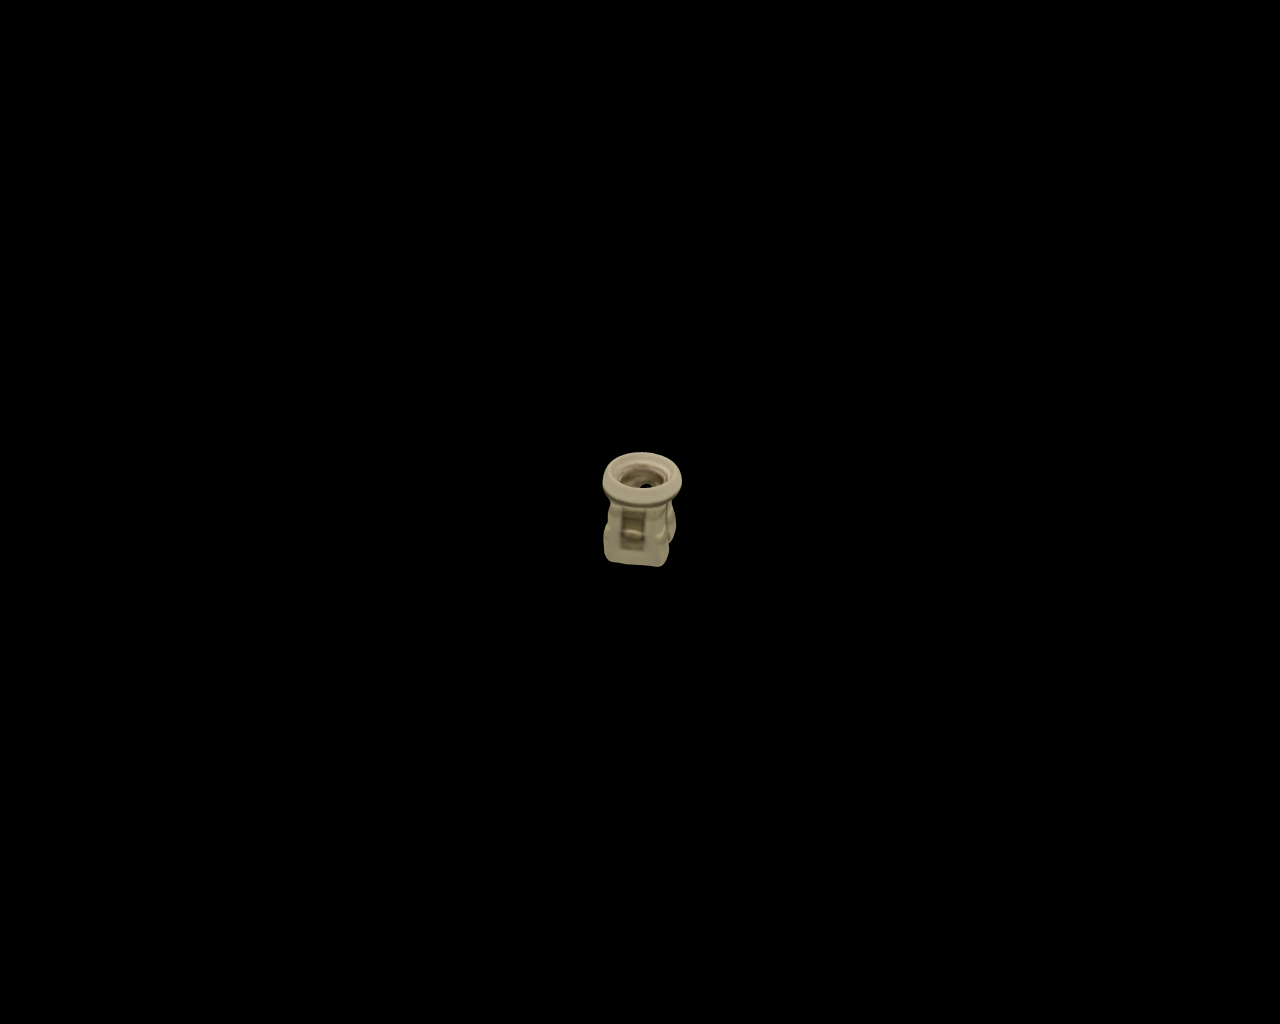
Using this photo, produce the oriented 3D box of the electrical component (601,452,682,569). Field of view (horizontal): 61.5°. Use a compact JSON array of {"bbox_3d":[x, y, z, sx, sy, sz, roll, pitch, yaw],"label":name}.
[{"bbox_3d":[0.001,-0.003,0.650,0.048,0.055,0.066,6,33,9],"label":"electrical component"}]
